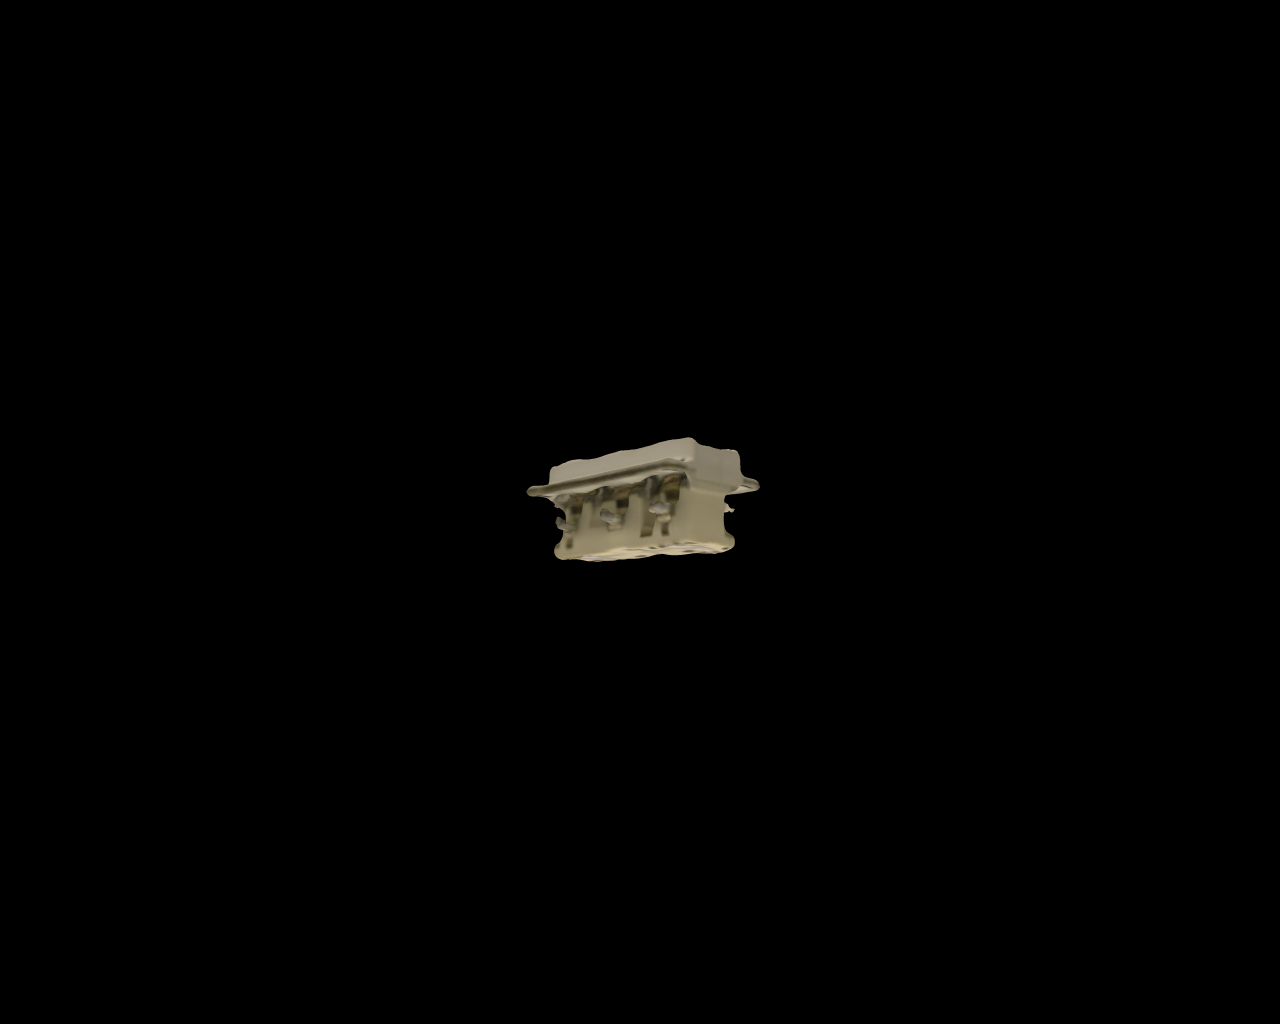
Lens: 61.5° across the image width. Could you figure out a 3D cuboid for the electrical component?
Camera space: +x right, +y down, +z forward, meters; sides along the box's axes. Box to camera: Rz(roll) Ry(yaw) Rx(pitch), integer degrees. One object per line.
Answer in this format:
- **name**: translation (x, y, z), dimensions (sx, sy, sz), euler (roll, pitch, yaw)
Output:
- **electrical component**: translation (0.001, -0.003, 0.650), dimensions (0.121, 0.063, 0.079), euler (-8, -11, 43)
